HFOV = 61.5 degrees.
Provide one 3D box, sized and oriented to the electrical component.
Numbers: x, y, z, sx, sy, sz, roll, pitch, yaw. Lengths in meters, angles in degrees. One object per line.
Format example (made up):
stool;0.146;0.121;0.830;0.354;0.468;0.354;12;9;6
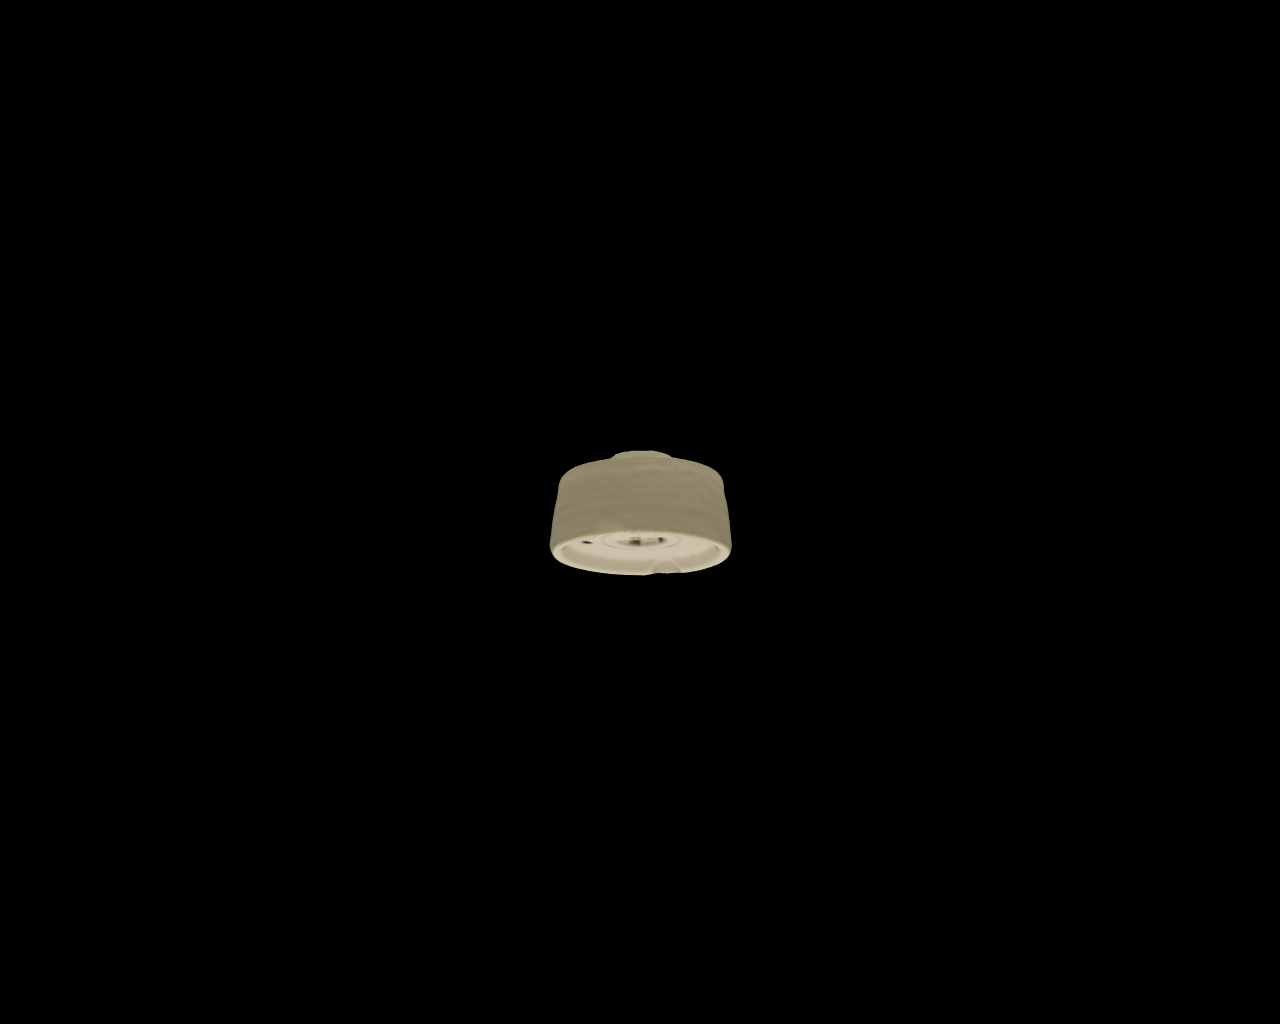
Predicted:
electrical component;0.001;-0.003;0.650;0.108;0.060;0.108;0;-16;0
